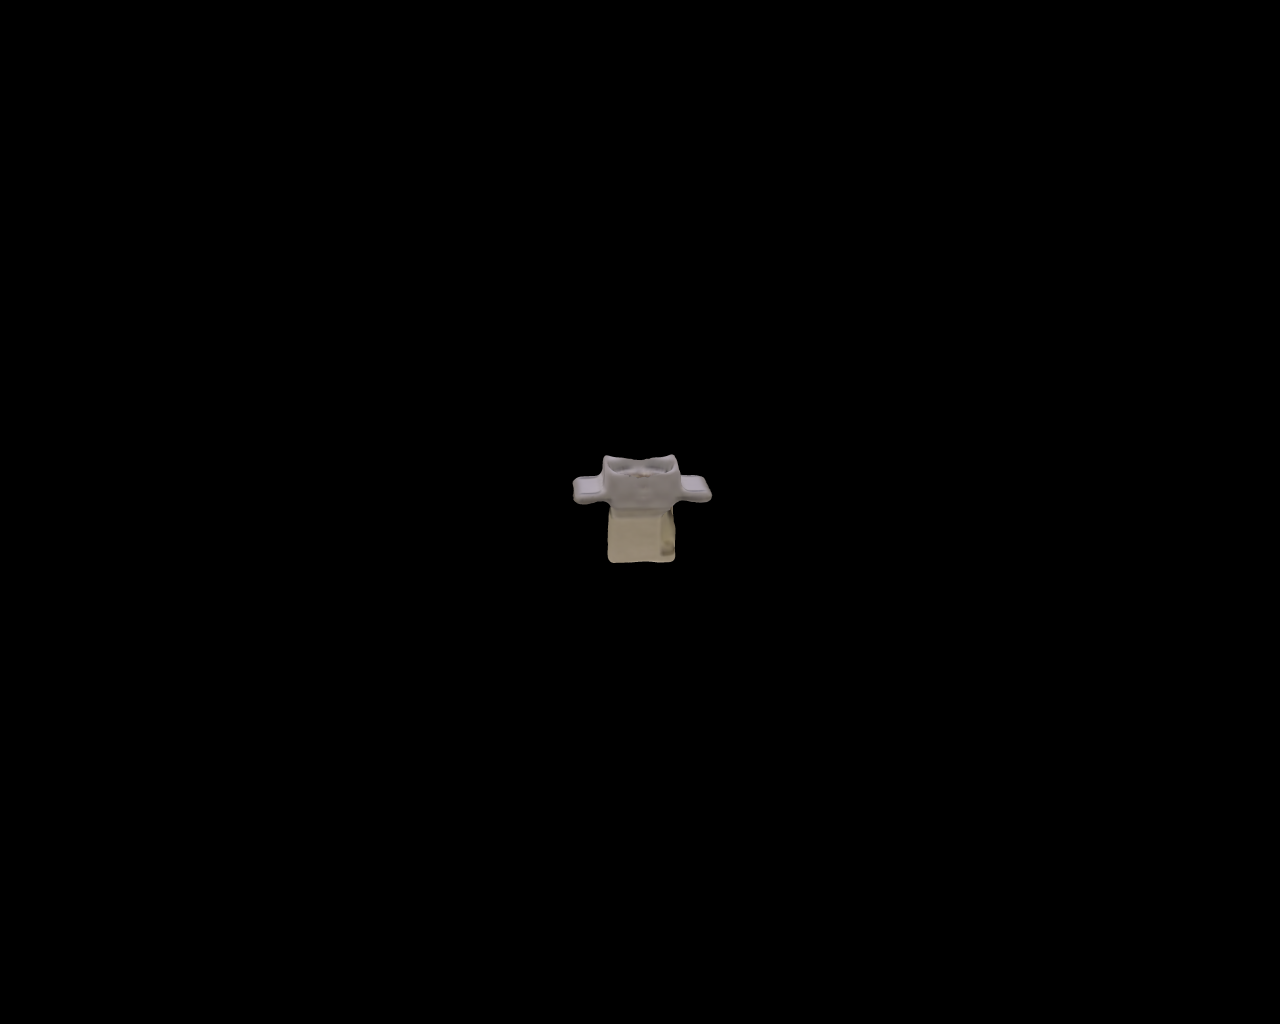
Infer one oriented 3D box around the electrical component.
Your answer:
[{"bbox_3d":[0.001,-0.003,0.650,0.081,0.063,0.042,-1,20,-2],"label":"electrical component"}]
